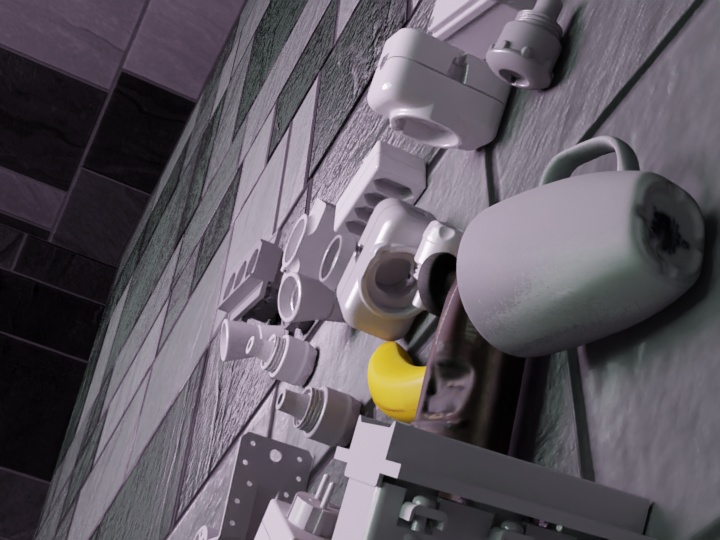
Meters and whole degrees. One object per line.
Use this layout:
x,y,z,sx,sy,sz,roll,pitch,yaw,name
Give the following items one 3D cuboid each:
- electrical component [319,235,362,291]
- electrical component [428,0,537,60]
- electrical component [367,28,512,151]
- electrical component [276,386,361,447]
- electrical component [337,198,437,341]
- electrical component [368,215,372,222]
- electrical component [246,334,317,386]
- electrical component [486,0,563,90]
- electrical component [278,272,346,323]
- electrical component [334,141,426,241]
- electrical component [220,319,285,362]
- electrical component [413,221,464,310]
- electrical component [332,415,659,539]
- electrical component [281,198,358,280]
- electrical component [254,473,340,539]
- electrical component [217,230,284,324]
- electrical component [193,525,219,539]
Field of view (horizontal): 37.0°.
0.000,0.000,0.883,0.048,0.055,0.066,-65,17,12,electrical component
0.110,-0.232,0.829,0.109,0.056,0.108,-15,55,70,electrical component
0.058,-0.128,0.792,0.054,0.095,0.059,-15,55,70,electrical component
-0.034,0.110,0.837,0.043,0.062,0.043,-57,20,33,electrical component
0.025,0.001,0.801,0.095,0.054,0.059,-64,14,13,electrical component
0.027,-0.034,0.863,0.043,0.043,0.062,-60,16,25,electrical component
-0.075,0.080,1.006,0.043,0.062,0.043,-57,20,33,electrical component
0.118,-0.157,0.733,0.062,0.048,0.048,-63,16,-8,electrical component
-0.033,0.027,0.935,0.044,0.065,0.044,-21,66,57,electrical component
0.018,-0.076,0.939,0.083,0.047,0.075,-54,21,39,electrical component
-0.110,0.074,1.117,0.044,0.065,0.044,-177,90,-75,electrical component
0.054,-0.002,0.753,0.035,0.035,0.061,-126,57,-71,electrical component
0.053,0.110,0.456,0.079,0.121,0.063,168,120,-71,electrical component
-0.037,-0.018,1.023,0.089,0.056,0.050,-66,16,6,electrical component
-0.036,0.184,0.775,0.075,0.047,0.083,-67,16,1,electrical component
-0.106,0.016,1.185,0.121,0.063,0.078,-38,33,59,electrical component
-0.126,0.262,0.963,0.055,0.047,0.055,-57,20,33,electrical component
